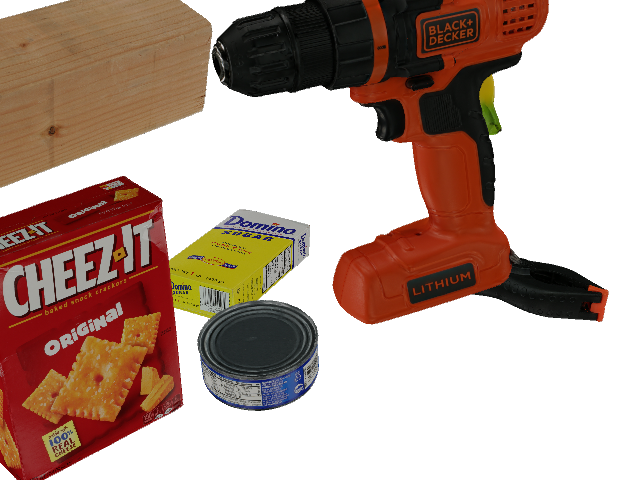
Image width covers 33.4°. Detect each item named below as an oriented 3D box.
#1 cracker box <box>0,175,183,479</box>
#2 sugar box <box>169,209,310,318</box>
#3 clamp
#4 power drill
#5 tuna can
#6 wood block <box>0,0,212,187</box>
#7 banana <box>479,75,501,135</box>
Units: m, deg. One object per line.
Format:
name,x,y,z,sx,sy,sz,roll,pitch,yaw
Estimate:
cracker box,-0.203,0.075,0.887,0.163,0.214,0.072,-24,35,-35
sugar box,-0.089,0.022,1.136,0.093,0.048,0.176,14,31,21
clamp,0.174,0.031,0.964,0.171,0.039,0.120,15,29,15
power drill,0.039,-0.050,0.581,0.184,0.188,0.057,-15,31,-16
tuna can,-0.044,0.082,0.764,0.086,0.034,0.086,-2,34,1
wood block,-0.196,-0.130,0.855,0.205,0.091,0.090,-28,53,-38
banana,0.049,-0.132,0.809,0.198,0.069,0.037,14,-39,18
